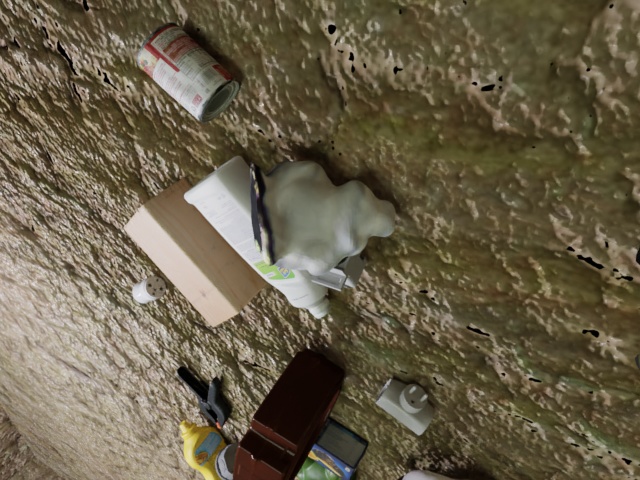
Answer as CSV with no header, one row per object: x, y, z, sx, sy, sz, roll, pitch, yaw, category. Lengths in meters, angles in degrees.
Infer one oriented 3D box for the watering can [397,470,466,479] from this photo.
0.245,0.448,0.788,0.345,0.106,0.221,39,144,-14,watering can

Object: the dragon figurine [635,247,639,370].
0.401,0.040,0.375,0.243,0.125,0.400,20,137,0,dragon figurine

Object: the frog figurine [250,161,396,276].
0.002,-0.030,0.600,0.120,0.160,0.140,109,151,-57,frog figurine
